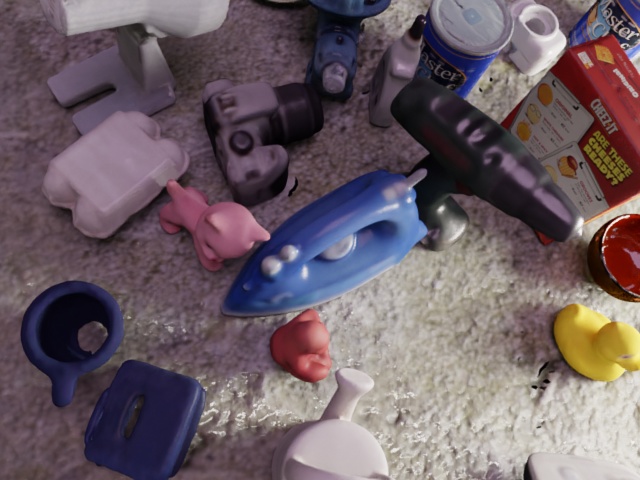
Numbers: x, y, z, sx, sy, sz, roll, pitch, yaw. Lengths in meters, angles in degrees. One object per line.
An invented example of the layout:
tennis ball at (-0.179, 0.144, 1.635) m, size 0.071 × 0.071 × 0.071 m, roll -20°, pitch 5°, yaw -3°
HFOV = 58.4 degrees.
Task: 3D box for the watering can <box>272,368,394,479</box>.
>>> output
watering can at (0.011, 0.211, 0.534) m, size 0.101 × 0.194 × 0.173 m, roll -6°, pitch 74°, yaw -11°

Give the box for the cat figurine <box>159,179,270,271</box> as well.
cat figurine at (-0.119, -0.020, 0.625) m, size 0.128 × 0.117 × 0.067 m, roll 40°, pitch 71°, yaw 4°

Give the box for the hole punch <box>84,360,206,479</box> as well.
hole punch at (-0.174, 0.180, 0.566) m, size 0.101 × 0.091 × 0.109 m, roll 19°, pitch 70°, yaw -3°

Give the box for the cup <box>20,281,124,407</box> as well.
cup at (-0.240, 0.108, 0.575) m, size 0.092 × 0.095 × 0.118 m, roll 4°, pitch 72°, yaw -8°

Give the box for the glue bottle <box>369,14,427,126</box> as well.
glue bottle at (0.096, -0.211, 0.694) m, size 0.037 × 0.173 × 0.078 m, roll 7°, pitch 71°, yaw -7°

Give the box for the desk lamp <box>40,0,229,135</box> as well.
desk lamp at (-0.206, -0.230, 0.626) m, size 0.203 × 0.213 × 0.118 m, roll -35°, pitch 81°, yaw -18°

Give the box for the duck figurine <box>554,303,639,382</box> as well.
duck figurine at (0.336, 0.117, 0.677) m, size 0.078 × 0.086 × 0.104 m, roll -37°, pitch 82°, yaw -18°

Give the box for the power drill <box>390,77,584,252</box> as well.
power drill at (0.159, -0.063, 0.639) m, size 0.076 × 0.208 × 0.229 m, roll -39°, pitch 82°, yaw -18°

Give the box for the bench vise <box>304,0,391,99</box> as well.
bench vise at (0.041, -0.285, 0.683) m, size 0.121 × 0.219 × 0.207 m, roll -9°, pitch 74°, yaw -12°

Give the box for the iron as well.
iron at (0.006, 0.002, 0.627) m, size 0.259 × 0.141 × 0.118 m, roll -31°, pitch 80°, yaw -17°

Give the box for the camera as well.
camera at (-0.060, -0.133, 0.680) m, size 0.137 × 0.100 × 0.143 m, roll -18°, pitch 76°, yaw -15°

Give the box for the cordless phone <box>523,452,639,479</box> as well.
cordless phone at (0.303, 0.269, 0.570) m, size 0.147 × 0.185 × 0.094 m, roll 8°, pitch 71°, yaw -7°

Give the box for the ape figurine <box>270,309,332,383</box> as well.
ape figurine at (-0.014, 0.110, 0.615) m, size 0.076 × 0.092 × 0.078 m, roll 14°, pitch 71°, yaw -5°

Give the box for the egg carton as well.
egg carton at (-0.230, -0.076, 0.649) m, size 0.107 × 0.069 × 0.150 m, roll 42°, pitch 71°, yaw 5°
